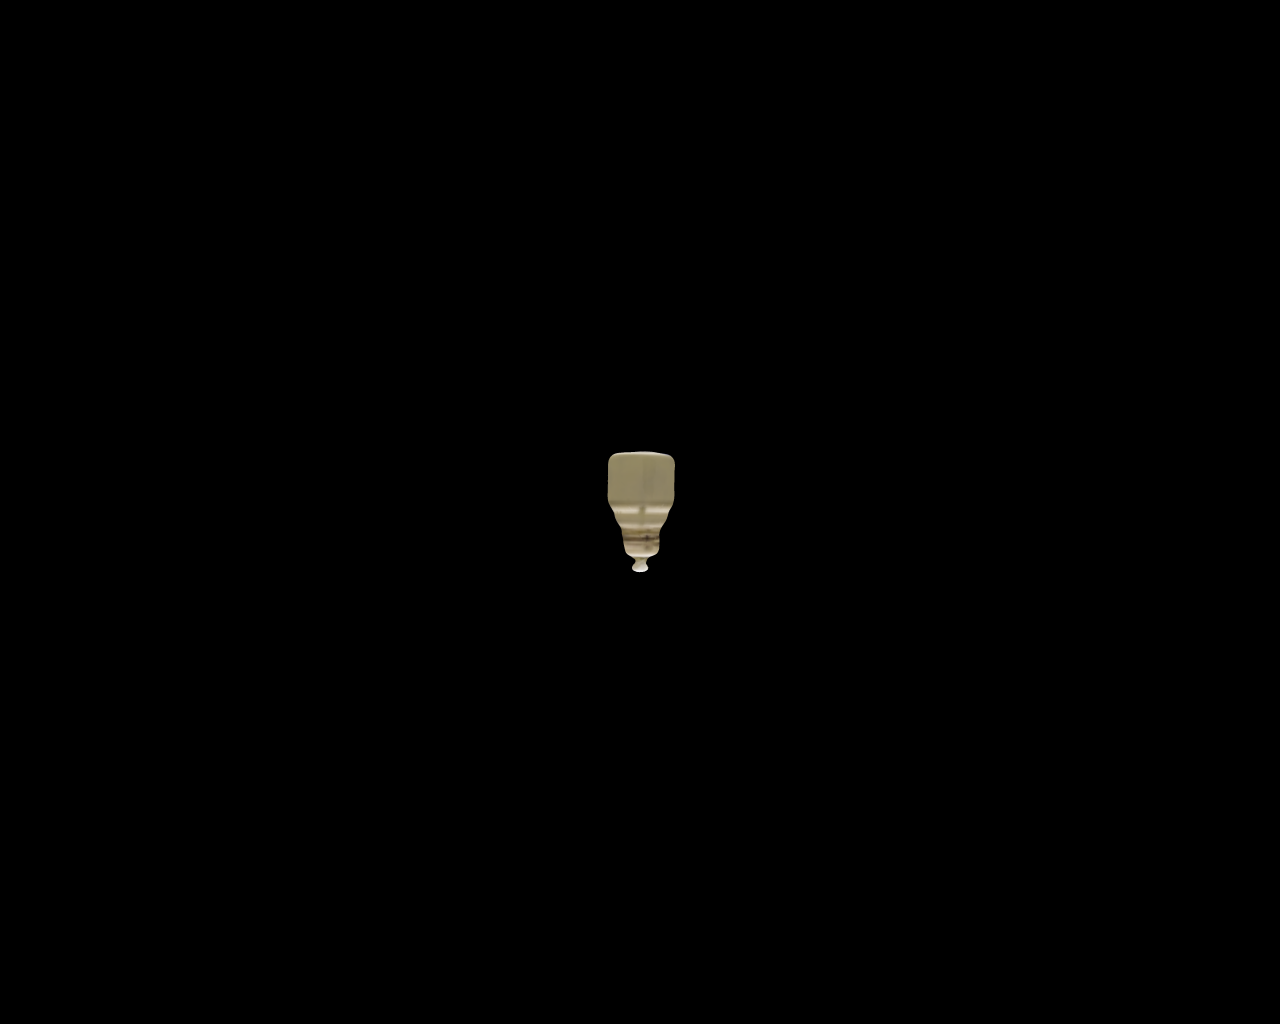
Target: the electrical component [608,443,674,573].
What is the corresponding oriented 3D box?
[{"bbox_3d":[0.001,-0.003,0.650,0.040,0.078,0.040,0,0,0],"label":"electrical component"}]
